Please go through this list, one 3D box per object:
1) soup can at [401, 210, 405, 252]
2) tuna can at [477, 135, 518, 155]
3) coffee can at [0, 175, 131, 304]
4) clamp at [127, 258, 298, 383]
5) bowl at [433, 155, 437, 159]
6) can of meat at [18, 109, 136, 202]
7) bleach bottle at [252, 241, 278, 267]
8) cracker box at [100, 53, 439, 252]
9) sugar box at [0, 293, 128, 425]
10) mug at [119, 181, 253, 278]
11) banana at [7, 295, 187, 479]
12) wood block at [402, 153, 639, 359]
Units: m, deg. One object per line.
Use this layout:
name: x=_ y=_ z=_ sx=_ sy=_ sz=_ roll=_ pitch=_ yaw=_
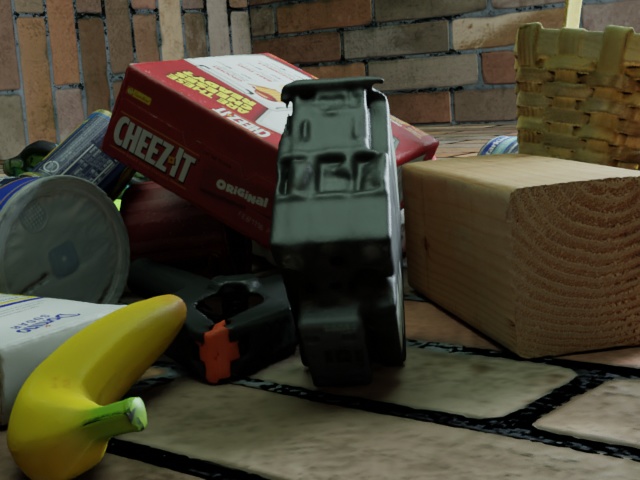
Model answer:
soup can: x=0.074 y=-0.024 z=0.902 sx=0.102 sy=0.068 sz=0.069 roll=-11 pitch=11 yaw=-39
tuna can: x=0.181 y=-0.054 z=0.993 sx=0.085 sy=0.086 sz=0.034 roll=-11 pitch=13 yaw=-38
coffee can: x=-0.207 y=0.009 z=0.695 sx=0.141 sy=0.103 sz=0.102 roll=3 pitch=11 yaw=41
clamp: x=-0.060 y=0.039 z=0.641 sx=0.164 sy=0.036 sz=0.210 roll=-2 pitch=11 yaw=8
bowl: x=0.060 y=-0.061 z=1.016 sx=0.162 sy=0.055 sz=0.162 roll=9 pitch=26 yaw=-4
can of meat: x=-0.181 y=-0.039 z=0.784 sx=0.083 sy=0.057 sz=0.102 roll=-53 pitch=7 yaw=-35
bleach bottle: x=-0.042 y=-0.024 z=0.921 sx=0.068 sy=0.102 sz=0.251 roll=4 pitch=13 yaw=-12
cracker box: x=-0.027 y=-0.066 z=0.755 sx=0.164 sy=0.072 sz=0.213 roll=29 pitch=21 yaw=14
sugar box: x=-0.195 y=0.057 z=0.567 sx=0.176 sy=0.048 sz=0.093 roll=6 pitch=13 yaw=33
mug: x=-0.101 y=0.001 z=0.797 sx=0.081 sy=0.093 sz=0.117 roll=-8 pitch=42 yaw=8
banana: x=-0.096 y=0.064 z=0.466 sx=0.069 sy=0.037 sz=0.198 roll=-16 pitch=11 yaw=-1
wood block: x=0.120 y=0.000 z=0.645 sx=0.090 sy=0.091 sz=0.206 roll=-6 pitch=9 yaw=-10
